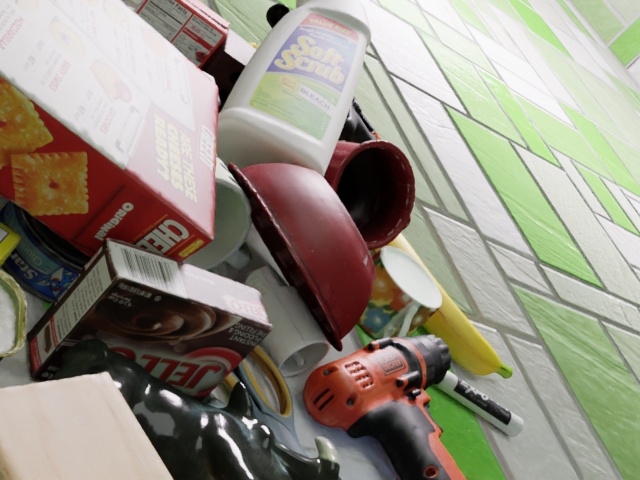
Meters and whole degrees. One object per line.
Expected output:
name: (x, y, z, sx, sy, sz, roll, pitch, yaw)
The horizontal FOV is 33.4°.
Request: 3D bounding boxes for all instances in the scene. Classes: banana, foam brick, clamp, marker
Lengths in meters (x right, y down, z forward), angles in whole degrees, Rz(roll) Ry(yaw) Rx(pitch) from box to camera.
banana: (0.102, 0.057, 0.990, 0.198, 0.037, 0.069, 52, 8, 13)
foam brick: (-0.086, -0.137, 0.952, 0.053, 0.078, 0.051, 34, 25, -21)
clamp: (0.015, -0.144, 1.084, 0.164, 0.036, 0.209, 62, 10, 19)
marker: (0.127, 0.134, 0.921, 0.121, 0.020, 0.020, 35, 26, -20)

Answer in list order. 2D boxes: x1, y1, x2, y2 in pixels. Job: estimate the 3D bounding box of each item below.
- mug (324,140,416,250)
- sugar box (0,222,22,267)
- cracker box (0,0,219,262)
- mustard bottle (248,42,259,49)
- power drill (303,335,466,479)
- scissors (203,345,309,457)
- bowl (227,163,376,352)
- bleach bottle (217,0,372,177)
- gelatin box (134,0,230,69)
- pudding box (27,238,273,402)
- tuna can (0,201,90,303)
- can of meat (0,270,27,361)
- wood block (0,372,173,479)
mug: (0.030, -0.039, 0.928, 0.117, 0.093, 0.082, 26, -7, -38)
sugar box: (-0.254, -0.022, 0.559, 0.176, 0.048, 0.093, 36, 26, -8)
cracker box: (-0.158, -0.093, 0.627, 0.213, 0.072, 0.164, 40, 28, -31)
mustard bottle: (-0.042, -0.126, 1.026, 0.096, 0.058, 0.192, 20, 33, -41)
power drill: (0.090, 0.153, 0.794, 0.188, 0.057, 0.184, 50, 29, 19)
scissors: (-0.028, 0.141, 0.680, 0.096, 0.016, 0.202, 15, 37, -45)
bowl: (-0.005, 0.001, 0.791, 0.162, 0.055, 0.162, 58, -6, 10)
bleach bottle: (-0.017, -0.147, 0.908, 0.102, 0.068, 0.250, 27, 49, -11)
gelatin box: (-0.133, -0.173, 0.923, 0.073, 0.089, 0.030, 34, 27, -21)
pudding box: (-0.098, 0.054, 0.621, 0.113, 0.090, 0.039, 24, 30, -36)
tuna can: (-0.162, 0.001, 0.675, 0.086, 0.034, 0.086, 34, 27, -20)
can of meat: (-0.201, 0.044, 0.487, 0.102, 0.084, 0.057, 27, 30, -33)
wood block: (-0.092, 0.169, 0.450, 0.206, 0.091, 0.090, 54, 26, 20)
